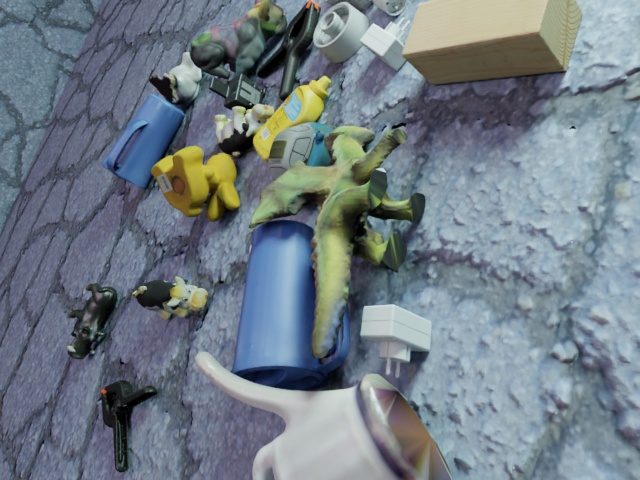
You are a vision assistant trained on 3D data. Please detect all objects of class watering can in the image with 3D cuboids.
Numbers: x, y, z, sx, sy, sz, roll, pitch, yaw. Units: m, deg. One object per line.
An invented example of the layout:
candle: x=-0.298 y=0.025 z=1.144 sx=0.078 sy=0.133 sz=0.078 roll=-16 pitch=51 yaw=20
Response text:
watering can: x=0.003 y=0.231 z=0.584 sx=0.222 sy=0.104 sz=0.351 roll=-40 pitch=74 yaw=15

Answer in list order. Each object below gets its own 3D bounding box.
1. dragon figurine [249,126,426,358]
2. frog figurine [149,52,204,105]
dragon figurine: x=0.002 y=-0.037 z=0.731 sx=0.242 sy=0.120 sz=0.418 roll=2 pitch=48 yaw=39
frog figurine: x=-0.368 y=-0.450 z=1.431 sx=0.136 sy=0.121 sz=0.162 roll=-14 pitch=24 yaw=51
